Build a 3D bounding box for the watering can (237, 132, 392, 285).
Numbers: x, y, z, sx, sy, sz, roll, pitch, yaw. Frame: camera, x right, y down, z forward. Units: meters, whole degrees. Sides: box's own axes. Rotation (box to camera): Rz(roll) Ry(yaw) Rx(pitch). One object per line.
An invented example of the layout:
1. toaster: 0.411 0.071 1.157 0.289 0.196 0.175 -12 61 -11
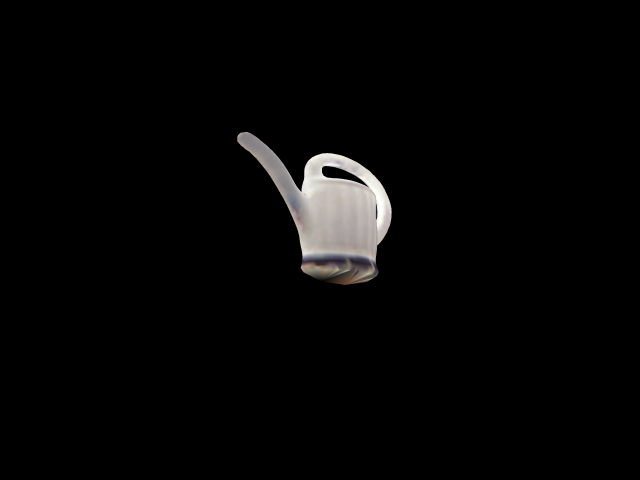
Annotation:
1. watering can: 0.003 -0.043 0.850 0.346 0.227 0.103 12 -18 -42
